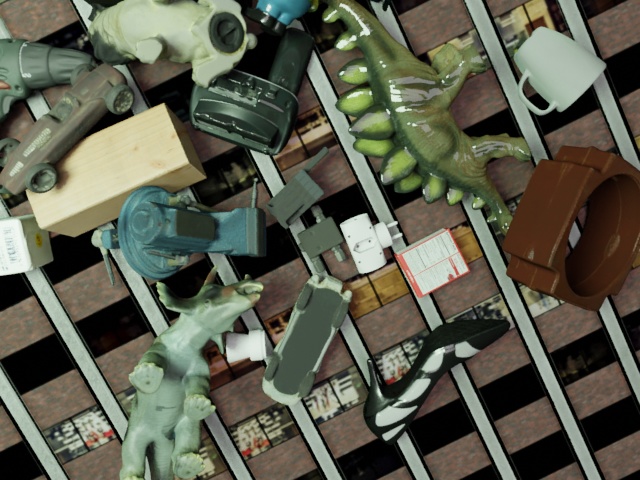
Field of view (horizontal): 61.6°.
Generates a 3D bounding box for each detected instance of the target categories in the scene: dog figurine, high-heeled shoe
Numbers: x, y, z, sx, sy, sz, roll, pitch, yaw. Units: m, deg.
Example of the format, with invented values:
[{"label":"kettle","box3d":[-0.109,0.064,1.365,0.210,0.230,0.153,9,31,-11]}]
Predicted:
[{"label":"dog figurine","box3d":[-0.196,-0.265,0.699,0.172,0.191,0.121,14,94,-37]},{"label":"high-heeled shoe","box3d":[0.178,0.212,0.800,0.249,0.086,0.145,-18,100,4]}]

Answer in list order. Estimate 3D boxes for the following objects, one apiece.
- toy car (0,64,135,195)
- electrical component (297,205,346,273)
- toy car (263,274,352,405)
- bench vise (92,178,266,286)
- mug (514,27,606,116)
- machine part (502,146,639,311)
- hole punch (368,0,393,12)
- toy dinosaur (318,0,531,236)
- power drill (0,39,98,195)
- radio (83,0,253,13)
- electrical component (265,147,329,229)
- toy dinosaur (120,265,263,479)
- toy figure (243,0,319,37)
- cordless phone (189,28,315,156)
[{"label":"toy car","box3d":[-0.322,-0.143,0.668,0.089,0.053,0.202,35,75,21]},{"label":"electrical component","box3d":[-0.002,-0.002,0.791,0.063,0.021,0.094,-27,98,1]},{"label":"toy car","box3d":[-0.020,0.146,0.793,0.073,0.056,0.201,25,94,0]},{"label":"bench vise","box3d":[-0.198,-0.009,0.723,0.241,0.223,0.128,-5,93,28]},{"label":"mug","box3d":[0.322,-0.236,0.758,0.107,0.081,0.109,44,98,5]},{"label":"machine part","box3d":[0.356,-0.015,0.739,0.201,0.087,0.201,17,95,-36]},{"label":"hole punch","box3d":[0.057,-0.391,0.722,0.115,0.092,0.142,10,95,-45]},{"label":"toy dinosaur","box3d":[0.131,-0.184,0.738,0.198,0.105,0.471,-34,94,4]},{"label":"power drill","box3d":[-0.425,-0.167,0.721,0.232,0.086,0.207,10,100,-4]},{"label":"radio","box3d":[-0.206,-0.377,0.709,0.230,0.073,0.131,1,97,-3]},{"label":"electrical component","box3d":[-0.021,-0.073,0.757,0.119,0.075,0.047,-43,96,0]},{"label":"toy dinosaur","box3d":[-0.207,0.215,0.750,0.131,0.192,0.404,18,112,-13]},{"label":"toy figure","box3d":[-0.023,-0.340,0.660,0.089,0.082,0.180,30,102,14]},{"label":"cordless phone","box3d":[-0.091,-0.222,0.743,0.147,0.089,0.184,19,84,-4]}]
